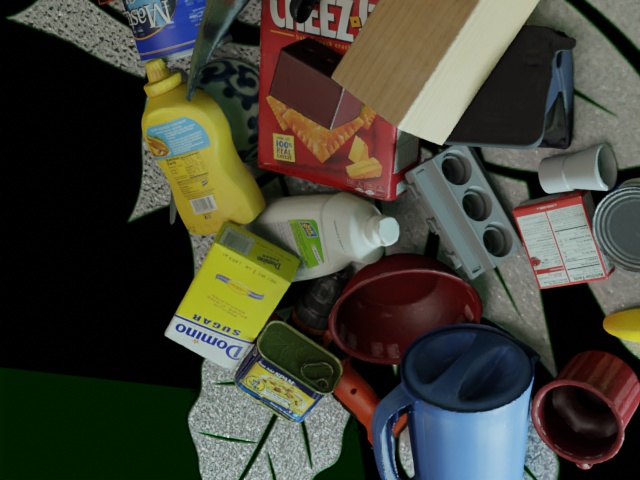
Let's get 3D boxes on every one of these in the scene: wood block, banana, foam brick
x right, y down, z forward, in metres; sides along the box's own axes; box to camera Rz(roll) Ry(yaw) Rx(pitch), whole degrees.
[{"bbox_3d":[0.114,-0.197,0.927,0.090,0.090,0.206,42,107,30],"label":"wood block"},{"bbox_3d":[0.348,0.050,0.983,0.198,0.037,0.070,-48,52,36],"label":"banana"},{"bbox_3d":[0.000,-0.149,1.018,0.078,0.052,0.051,32,125,18],"label":"foam brick"}]

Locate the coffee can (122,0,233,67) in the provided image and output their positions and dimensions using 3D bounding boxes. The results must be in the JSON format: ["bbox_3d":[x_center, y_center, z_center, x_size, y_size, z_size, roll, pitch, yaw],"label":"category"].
[{"bbox_3d":[-0.161,-0.266,1.132,0.103,0.102,0.140,-4,109,36],"label":"coffee can"}]

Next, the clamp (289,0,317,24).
[{"bbox_3d":[0.034,-0.286,0.987,0.120,0.039,0.171,4,86,19],"label":"clamp"}]

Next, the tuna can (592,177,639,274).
[{"bbox_3d":[0.298,-0.014,0.984,0.086,0.033,0.086,16,121,29],"label":"tuna can"}]

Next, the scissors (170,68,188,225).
[{"bbox_3d":[-0.151,-0.103,1.262,0.096,0.016,0.202,12,118,30],"label":"scissors"}]

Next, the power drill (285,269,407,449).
[{"bbox_3d":[0.039,0.138,1.225,0.188,0.057,0.185,41,133,15],"label":"power drill"}]

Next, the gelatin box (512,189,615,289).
[{"bbox_3d":[0.237,0.000,1.036,0.073,0.030,0.089,-13,105,36],"label":"gelatin box"}]

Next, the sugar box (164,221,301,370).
[{"bbox_3d":[-0.098,0.065,1.160,0.093,0.048,0.176,28,132,-3],"label":"sugar box"}]

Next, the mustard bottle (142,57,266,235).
[{"bbox_3d":[-0.135,-0.101,1.123,0.096,0.058,0.191,-10,113,36],"label":"mustard bottle"}]

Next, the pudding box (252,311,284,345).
[{"bbox_3d":[-0.105,0.085,1.266,0.090,0.039,0.114,41,160,-14],"label":"pudding box"}]

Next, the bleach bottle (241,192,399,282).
[{"bbox_3d":[-0.007,0.001,1.139,0.251,0.068,0.102,-3,117,51],"label":"bleach bottle"}]

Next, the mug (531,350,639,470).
[{"bbox_3d":[0.269,0.172,1.064,0.093,0.081,0.117,7,115,32],"label":"mug"}]

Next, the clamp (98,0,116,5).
[{"bbox_3d":[-0.253,-0.356,1.151,0.165,0.036,0.210,-123,19,-63],"label":"clamp"}]

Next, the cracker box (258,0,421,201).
[{"bbox_3d":[0.020,-0.161,1.079,0.164,0.072,0.214,17,120,27],"label":"cracker box"}]

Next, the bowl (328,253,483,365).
[{"bbox_3d":[0.087,0.063,1.124,0.162,0.055,0.162,-3,139,-3],"label":"bowl"}]

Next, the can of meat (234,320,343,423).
[{"bbox_3d":[-0.038,0.151,1.201,0.102,0.057,0.084,34,135,-2],"label":"can of meat"}]

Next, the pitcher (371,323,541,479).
[{"bbox_3d":[0.146,0.221,1.121,0.149,0.144,0.243,7,127,18],"label":"pitcher"}]
